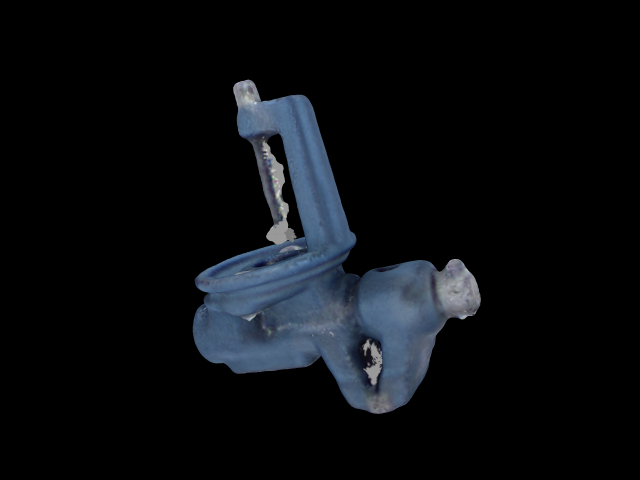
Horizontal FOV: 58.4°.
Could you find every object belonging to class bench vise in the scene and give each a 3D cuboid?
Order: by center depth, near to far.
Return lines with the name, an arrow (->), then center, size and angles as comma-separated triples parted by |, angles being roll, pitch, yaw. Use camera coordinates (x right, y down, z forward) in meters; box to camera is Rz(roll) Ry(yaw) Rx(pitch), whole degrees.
bench vise -> 0.005, -0.001, 0.412 | 0.207, 0.220, 0.121 | 1, 14, 5
